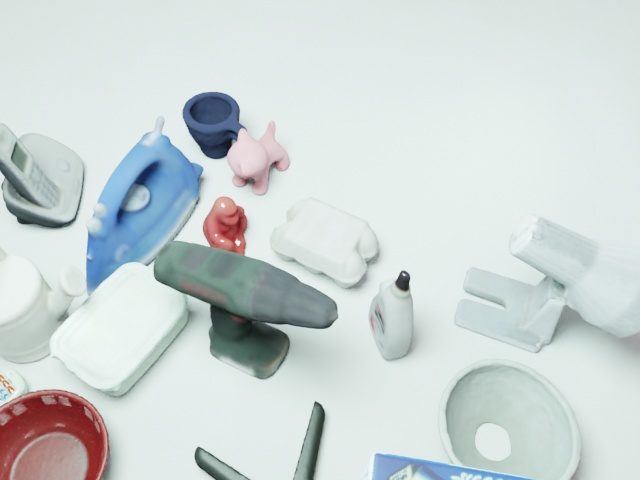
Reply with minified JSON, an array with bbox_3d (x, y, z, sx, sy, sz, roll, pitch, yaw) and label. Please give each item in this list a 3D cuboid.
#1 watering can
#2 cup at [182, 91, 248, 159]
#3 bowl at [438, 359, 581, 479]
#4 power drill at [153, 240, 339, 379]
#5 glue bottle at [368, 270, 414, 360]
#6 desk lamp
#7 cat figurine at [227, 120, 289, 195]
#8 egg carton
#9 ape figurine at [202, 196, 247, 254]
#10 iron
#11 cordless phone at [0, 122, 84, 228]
[{"bbox_3d":[-0.380,0.064,0.702,0.173,0.194,0.100,-24,60,-18],"label":"watering can"},{"bbox_3d":[-0.163,-0.175,0.939,0.117,0.095,0.092,31,60,17],"label":"cup"},{"bbox_3d":[0.218,0.235,0.691,0.167,0.075,0.167,2,55,-2],"label":"bowl"},{"bbox_3d":[-0.087,0.087,0.694,0.229,0.208,0.076,22,57,12],"label":"power drill"},{"bbox_3d":[0.094,0.086,0.726,0.037,0.173,0.078,-16,58,-13],"label":"glue bottle"},{"bbox_3d":[0.300,0.059,0.732,0.203,0.213,0.118,17,56,9],"label":"desk lamp"},{"bbox_3d":[-0.102,-0.135,0.901,0.067,0.118,0.128,24,58,14],"label":"cat figurine"},{"bbox_3d":[0.008,0.003,0.842,0.150,0.069,0.107,24,58,13],"label":"egg carton"},{"bbox_3d":[-0.137,-0.027,0.840,0.076,0.092,0.078,30,59,17],"label":"ape figurine"},{"bbox_3d":[-0.272,-0.054,0.821,0.118,0.141,0.258,18,57,10],"label":"iron"},{"bbox_3d":[-0.418,-0.118,0.831,0.094,0.185,0.147,-5,56,-6],"label":"cordless phone"}]
